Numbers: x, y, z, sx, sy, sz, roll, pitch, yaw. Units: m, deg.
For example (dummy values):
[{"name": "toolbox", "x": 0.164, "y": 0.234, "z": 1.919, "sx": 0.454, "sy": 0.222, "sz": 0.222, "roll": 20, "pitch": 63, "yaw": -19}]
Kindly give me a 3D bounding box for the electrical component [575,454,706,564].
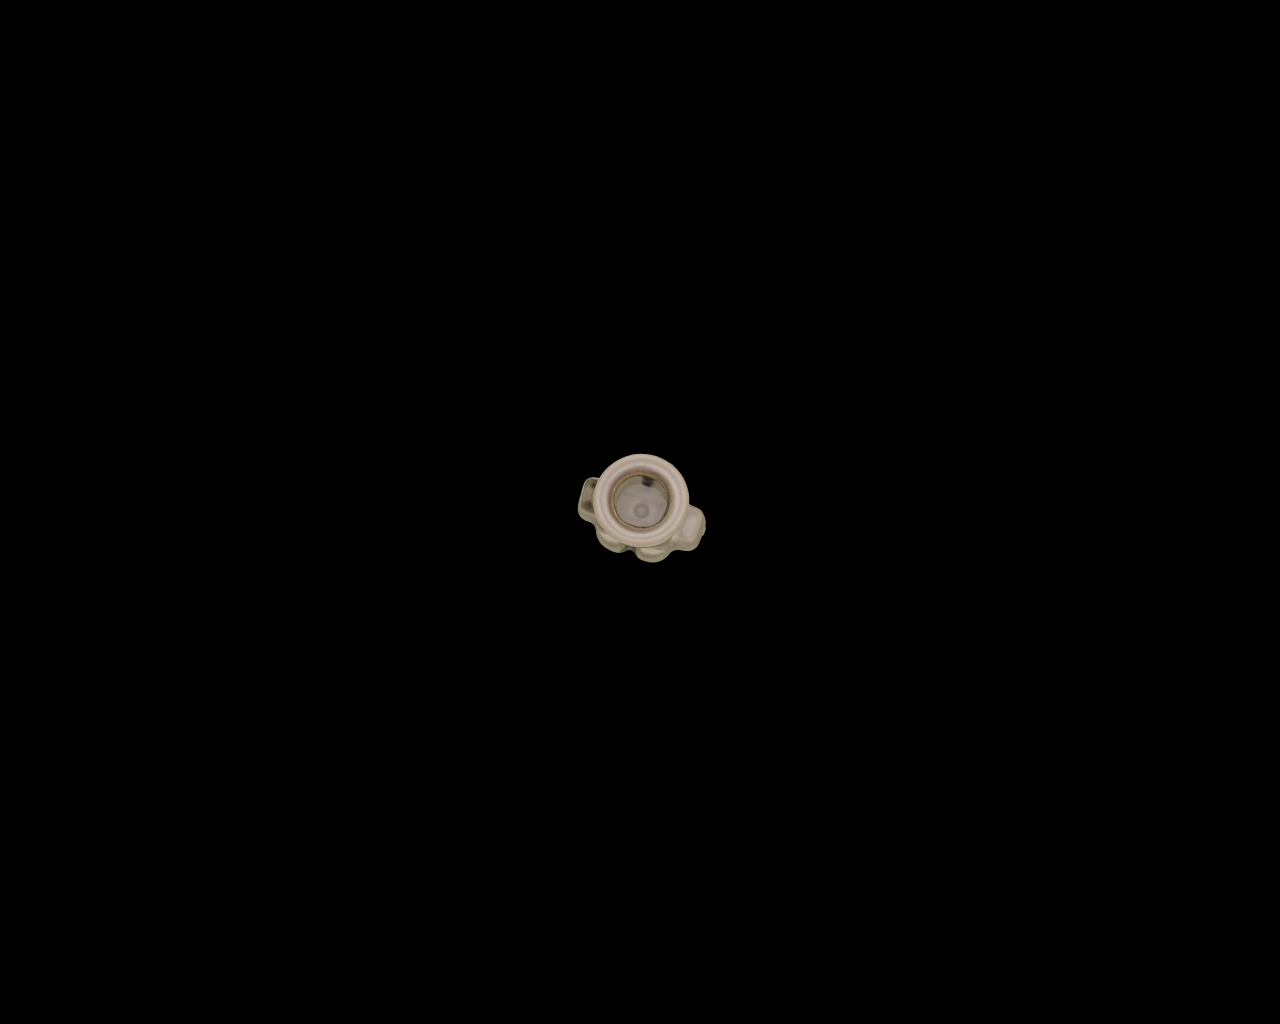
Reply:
[{"name": "electrical component", "x": 0.001, "y": -0.003, "z": 0.650, "sx": 0.078, "sy": 0.058, "sz": 0.057, "roll": 18, "pitch": -11, "yaw": 4}]
